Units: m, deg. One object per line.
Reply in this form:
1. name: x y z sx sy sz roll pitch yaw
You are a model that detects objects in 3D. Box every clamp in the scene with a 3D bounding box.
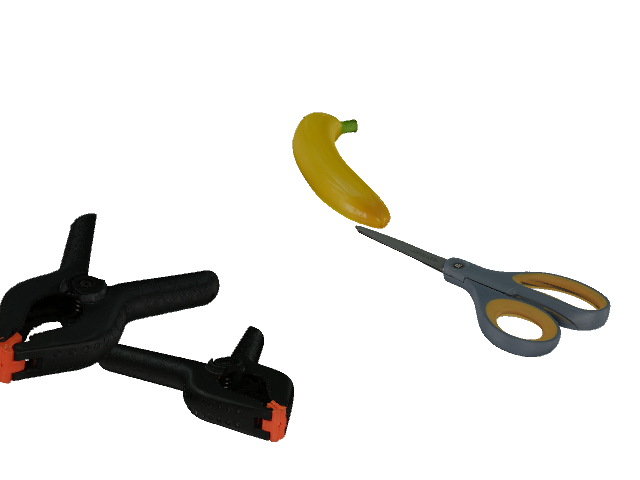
1. clamp: -0.162 0.035 0.714 0.120 0.039 0.171 25 31 26
2. clamp: -0.078 0.119 0.933 0.164 0.036 0.210 -8 18 -37

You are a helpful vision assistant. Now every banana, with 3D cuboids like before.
1. banana: 0.012 -0.070 0.928 0.069 0.037 0.198 -1 32 -7

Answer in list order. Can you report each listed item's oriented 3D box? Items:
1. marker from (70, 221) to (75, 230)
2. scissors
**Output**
1. marker: -0.243 0.029 1.048 0.020 0.121 0.020 12 36 -9
2. scissors: 0.094 0.033 0.732 0.202 0.016 0.096 14 33 25
